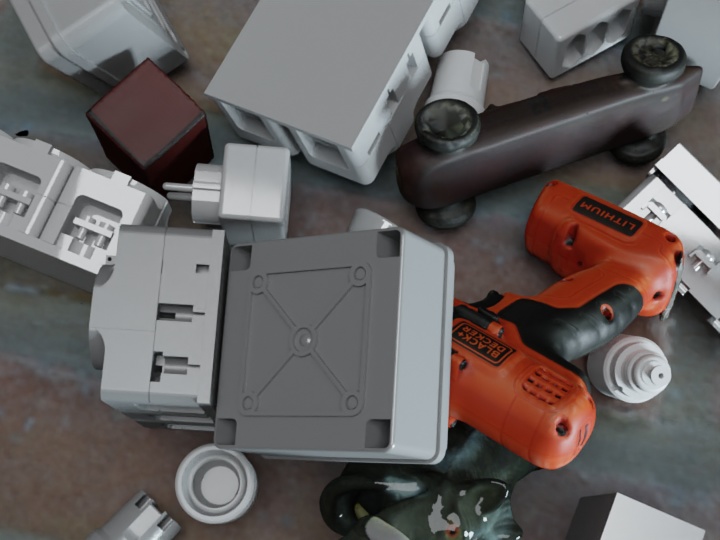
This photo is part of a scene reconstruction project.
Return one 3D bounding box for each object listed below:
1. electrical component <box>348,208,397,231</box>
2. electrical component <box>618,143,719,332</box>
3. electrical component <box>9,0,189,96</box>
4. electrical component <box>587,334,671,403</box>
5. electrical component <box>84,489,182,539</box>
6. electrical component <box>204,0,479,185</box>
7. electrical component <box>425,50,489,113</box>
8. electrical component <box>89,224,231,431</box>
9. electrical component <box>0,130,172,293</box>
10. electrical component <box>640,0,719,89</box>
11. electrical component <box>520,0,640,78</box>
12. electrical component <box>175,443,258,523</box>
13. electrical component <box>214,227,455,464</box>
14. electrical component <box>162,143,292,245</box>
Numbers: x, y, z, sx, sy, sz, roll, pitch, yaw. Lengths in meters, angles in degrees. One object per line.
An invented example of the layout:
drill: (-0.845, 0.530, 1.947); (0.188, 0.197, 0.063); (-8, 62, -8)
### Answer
electrical component: (0.000, 0.000, 0.672); (0.044, 0.044, 0.065); (31, 82, 5)
electrical component: (0.219, -0.012, 0.671); (0.063, 0.079, 0.121); (-45, 81, 11)
electrical component: (-0.163, -0.158, 0.663); (0.057, 0.113, 0.078); (-31, 79, 8)
electrical component: (0.166, 0.060, 0.648); (0.040, 0.078, 0.040); (0, 90, -7)
electrical component: (-0.133, 0.157, 0.629); (0.040, 0.040, 0.046); (41, 72, 7)
electrical component: (0.000, -0.157, 0.684); (0.105, 0.060, 0.186); (23, 76, 22)
electrical component: (0.064, -0.115, 0.703); (0.040, 0.040, 0.046); (12, 70, 0)
electrical component: (-0.104, 0.038, 0.601); (0.062, 0.150, 0.089); (4, 76, -2)
electrical component: (-0.196, -0.039, 0.647); (0.150, 0.089, 0.061); (22, 76, 3)
electrical component: (0.216, -0.177, 0.692); (0.060, 0.108, 0.108); (19, 76, 8)
electrical component: (0.135, -0.181, 0.718); (0.066, 0.047, 0.076); (-30, 69, -9)
electrical component: (-0.083, 0.126, 0.629); (0.045, 0.055, 0.045); (1, 76, -2)
electrical component: (-0.012, 0.039, 0.537); (0.109, 0.056, 0.108); (-5, 75, 32)
electrical component: (-0.083, -0.046, 0.666); (0.077, 0.065, 0.047); (4, 76, -1)
